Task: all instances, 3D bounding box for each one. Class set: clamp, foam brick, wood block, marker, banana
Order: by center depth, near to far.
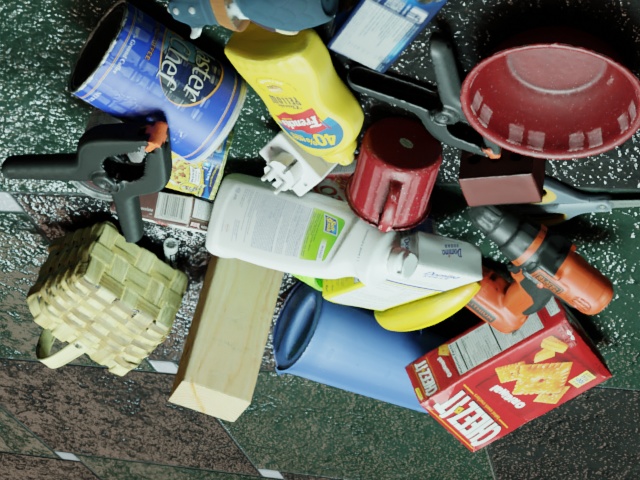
[{"bbox_3d":[0.110,-0.131,1.024,0.120,0.039,0.171,-1,147,43],"label":"clamp"},{"bbox_3d":[-0.217,-0.070,1.053,0.164,0.036,0.210,25,148,-20],"label":"clamp"},{"bbox_3d":[0.185,-0.070,1.082,0.078,0.053,0.051,-4,146,25],"label":"foam brick"},{"bbox_3d":[0.115,0.077,1.268,0.037,0.069,0.198,38,159,-18],"label":"banana"},{"bbox_3d":[-0.116,0.112,1.360,0.090,0.206,0.091,20,150,-11],"label":"wood block"},{"bbox_3d":[-0.202,0.033,1.448,0.020,0.020,0.121,13,151,0],"label":"marker"}]

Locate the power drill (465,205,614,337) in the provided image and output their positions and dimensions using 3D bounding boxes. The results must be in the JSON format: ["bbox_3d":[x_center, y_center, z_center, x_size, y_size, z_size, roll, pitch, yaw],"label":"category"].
[{"bbox_3d":[0.214,0.034,1.206,0.184,0.057,0.188,38,157,-3],"label":"power drill"}]

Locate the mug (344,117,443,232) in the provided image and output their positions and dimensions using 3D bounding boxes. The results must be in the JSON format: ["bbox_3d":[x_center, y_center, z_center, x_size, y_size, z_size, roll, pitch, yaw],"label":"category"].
[{"bbox_3d":[0.075,-0.062,1.076,0.093,0.117,0.082,15,140,1],"label":"mug"}]

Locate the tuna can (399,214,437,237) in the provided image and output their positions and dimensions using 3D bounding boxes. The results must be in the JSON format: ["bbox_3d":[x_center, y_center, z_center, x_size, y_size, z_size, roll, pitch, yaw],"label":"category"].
[{"bbox_3d":[0.091,-0.005,1.215,0.086,0.034,0.086,-7,171,-1],"label":"tuna can"}]

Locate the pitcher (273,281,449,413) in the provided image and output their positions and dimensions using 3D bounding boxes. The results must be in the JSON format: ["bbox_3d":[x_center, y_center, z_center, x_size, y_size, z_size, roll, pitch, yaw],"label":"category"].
[{"bbox_3d":[0.071,0.141,1.430,0.242,0.145,0.149,22,161,-22],"label":"pitcher"}]

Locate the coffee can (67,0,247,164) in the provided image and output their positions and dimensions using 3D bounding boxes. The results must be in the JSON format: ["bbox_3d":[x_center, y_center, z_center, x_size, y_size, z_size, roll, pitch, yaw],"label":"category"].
[{"bbox_3d":[-0.156,-0.151,1.029,0.140,0.102,0.103,30,146,-27],"label":"coffee can"}]

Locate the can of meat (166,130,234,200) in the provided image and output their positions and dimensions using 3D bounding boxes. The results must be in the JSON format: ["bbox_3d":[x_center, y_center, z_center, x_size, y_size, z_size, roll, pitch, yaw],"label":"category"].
[{"bbox_3d":[-0.146,-0.093,1.173,0.084,0.057,0.102,16,151,-9],"label":"can of meat"}]

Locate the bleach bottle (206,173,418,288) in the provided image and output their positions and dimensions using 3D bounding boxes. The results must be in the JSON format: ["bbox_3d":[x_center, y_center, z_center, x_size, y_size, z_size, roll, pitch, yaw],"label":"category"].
[{"bbox_3d":[-0.008,0.001,1.155,0.251,0.102,0.067,19,-172,35],"label":"bleach bottle"}]

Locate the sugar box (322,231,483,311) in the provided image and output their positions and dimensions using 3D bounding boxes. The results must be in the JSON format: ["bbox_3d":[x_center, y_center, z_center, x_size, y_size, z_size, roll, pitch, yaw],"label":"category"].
[{"bbox_3d":[0.089,0.037,1.193,0.093,0.048,0.177,13,157,-33],"label":"sugar box"}]

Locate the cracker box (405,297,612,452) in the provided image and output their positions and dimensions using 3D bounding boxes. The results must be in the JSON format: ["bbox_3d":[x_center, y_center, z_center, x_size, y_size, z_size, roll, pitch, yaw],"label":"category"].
[{"bbox_3d":[0.242,0.169,1.361,0.214,0.072,0.164,-33,134,13],"label":"cracker box"}]

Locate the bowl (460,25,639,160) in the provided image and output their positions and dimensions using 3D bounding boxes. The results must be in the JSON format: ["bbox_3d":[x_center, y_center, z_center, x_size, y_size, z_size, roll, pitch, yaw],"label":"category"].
[{"bbox_3d":[0.208,-0.140,0.949,0.162,0.055,0.162,10,150,6],"label":"bowl"}]

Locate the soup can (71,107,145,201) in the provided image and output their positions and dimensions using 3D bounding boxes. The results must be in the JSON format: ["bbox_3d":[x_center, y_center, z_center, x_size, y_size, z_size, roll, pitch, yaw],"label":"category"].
[{"bbox_3d":[-0.221,-0.102,1.139,0.068,0.102,0.068,10,150,6],"label":"soup can"}]

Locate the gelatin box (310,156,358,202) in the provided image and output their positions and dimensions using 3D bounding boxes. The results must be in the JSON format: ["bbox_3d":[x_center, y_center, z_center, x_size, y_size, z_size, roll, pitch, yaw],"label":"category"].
[{"bbox_3d":[0.029,-0.056,1.190,0.073,0.030,0.089,-2,147,25],"label":"gelatin box"}]

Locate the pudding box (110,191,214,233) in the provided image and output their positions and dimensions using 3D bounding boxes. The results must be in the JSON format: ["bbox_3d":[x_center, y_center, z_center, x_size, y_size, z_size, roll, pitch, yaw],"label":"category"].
[{"bbox_3d":[-0.174,-0.036,1.250,0.114,0.039,0.089,13,180,26],"label":"pudding box"}]

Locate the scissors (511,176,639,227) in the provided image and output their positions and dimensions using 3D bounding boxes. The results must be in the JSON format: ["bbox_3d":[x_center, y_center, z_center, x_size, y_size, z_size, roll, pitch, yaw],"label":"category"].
[{"bbox_3d":[0.281,-0.048,1.117,0.202,0.016,0.096,-10,143,35],"label":"scissors"}]

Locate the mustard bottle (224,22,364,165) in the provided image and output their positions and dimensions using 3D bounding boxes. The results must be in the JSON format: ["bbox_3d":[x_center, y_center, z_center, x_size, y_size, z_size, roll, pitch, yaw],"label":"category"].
[{"bbox_3d":[-0.010,-0.135,1.042,0.096,0.058,0.191,9,153,33],"label":"mustard bottle"}]
